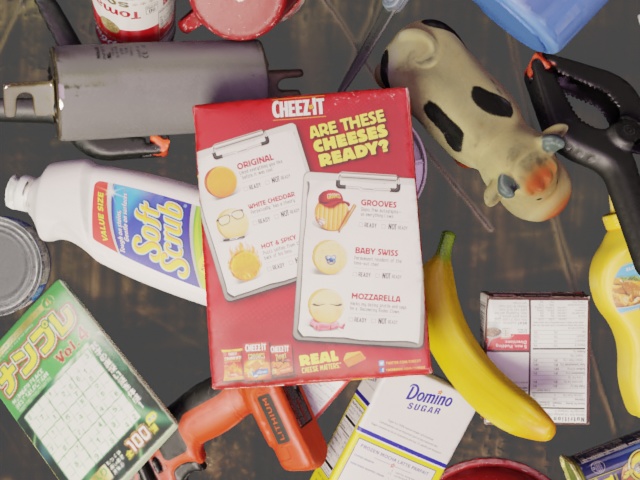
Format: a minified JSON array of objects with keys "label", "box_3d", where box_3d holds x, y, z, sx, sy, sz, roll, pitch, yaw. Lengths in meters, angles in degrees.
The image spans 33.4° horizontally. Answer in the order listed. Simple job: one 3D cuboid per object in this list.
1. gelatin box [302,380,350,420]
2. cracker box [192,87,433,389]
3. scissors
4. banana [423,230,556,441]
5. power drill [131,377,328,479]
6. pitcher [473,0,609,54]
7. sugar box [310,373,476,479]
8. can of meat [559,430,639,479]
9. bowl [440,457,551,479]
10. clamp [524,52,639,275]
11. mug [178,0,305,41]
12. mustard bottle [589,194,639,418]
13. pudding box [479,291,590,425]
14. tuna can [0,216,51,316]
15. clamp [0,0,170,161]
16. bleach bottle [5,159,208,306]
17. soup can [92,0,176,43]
[{"label":"gelatin box","box_3d":[-0.008,0.103,0.916,0.073,0.030,0.089,41,93,1]},{"label":"cracker box","box_3d":[-0.005,0.001,0.812,0.164,0.072,0.214,-5,85,1]},{"label":"scissors","box_3d":[0.060,-0.220,0.900,0.202,0.016,0.096,-46,50,25]},{"label":"banana","box_3d":[0.123,0.089,0.876,0.037,0.070,0.198,-6,57,-33]},{"label":"power drill","box_3d":[-0.092,0.183,0.889,0.188,0.057,0.184,-23,90,15]},{"label":"pitcher","box_3d":[0.232,-0.266,0.853,0.149,0.145,0.243,42,97,11]},{"label":"sugar box","box_3d":[0.052,0.190,0.901,0.093,0.048,0.176,27,91,-19]},{"label":"can of meat","box_3d":[0.262,0.218,0.901,0.084,0.057,0.102,-21,93,-1]},{"label":"bowl","box_3d":[0.148,0.271,0.907,0.162,0.055,0.162,0,93,1]},{"label":"clamp","box_3d":[0.257,-0.083,0.879,0.164,0.036,0.210,-31,72,-24]},{"label":"mug","box_3d":[-0.069,-0.204,0.866,0.117,0.081,0.093,-27,107,22]},{"label":"mustard bottle","box_3d":[0.278,0.046,0.891,0.096,0.058,0.191,-18,92,-5]},{"label":"pudding box","box_3d":[0.182,0.100,0.907,0.090,0.039,0.113,0,94,3]},{"label":"tuna can","box_3d":[-0.276,0.022,0.916,0.086,0.034,0.086,0,93,1]},{"label":"clamp","box_3d":[-0.199,-0.130,0.905,0.171,0.039,0.120,22,89,-8]},{"label":"bleach bottle","box_3d":[-0.143,-0.003,0.899,0.251,0.068,0.102,14,92,3]},{"label":"soup can","box_3d":[-0.150,-0.197,0.861,0.068,0.102,0.068,2,71,-7]}]
